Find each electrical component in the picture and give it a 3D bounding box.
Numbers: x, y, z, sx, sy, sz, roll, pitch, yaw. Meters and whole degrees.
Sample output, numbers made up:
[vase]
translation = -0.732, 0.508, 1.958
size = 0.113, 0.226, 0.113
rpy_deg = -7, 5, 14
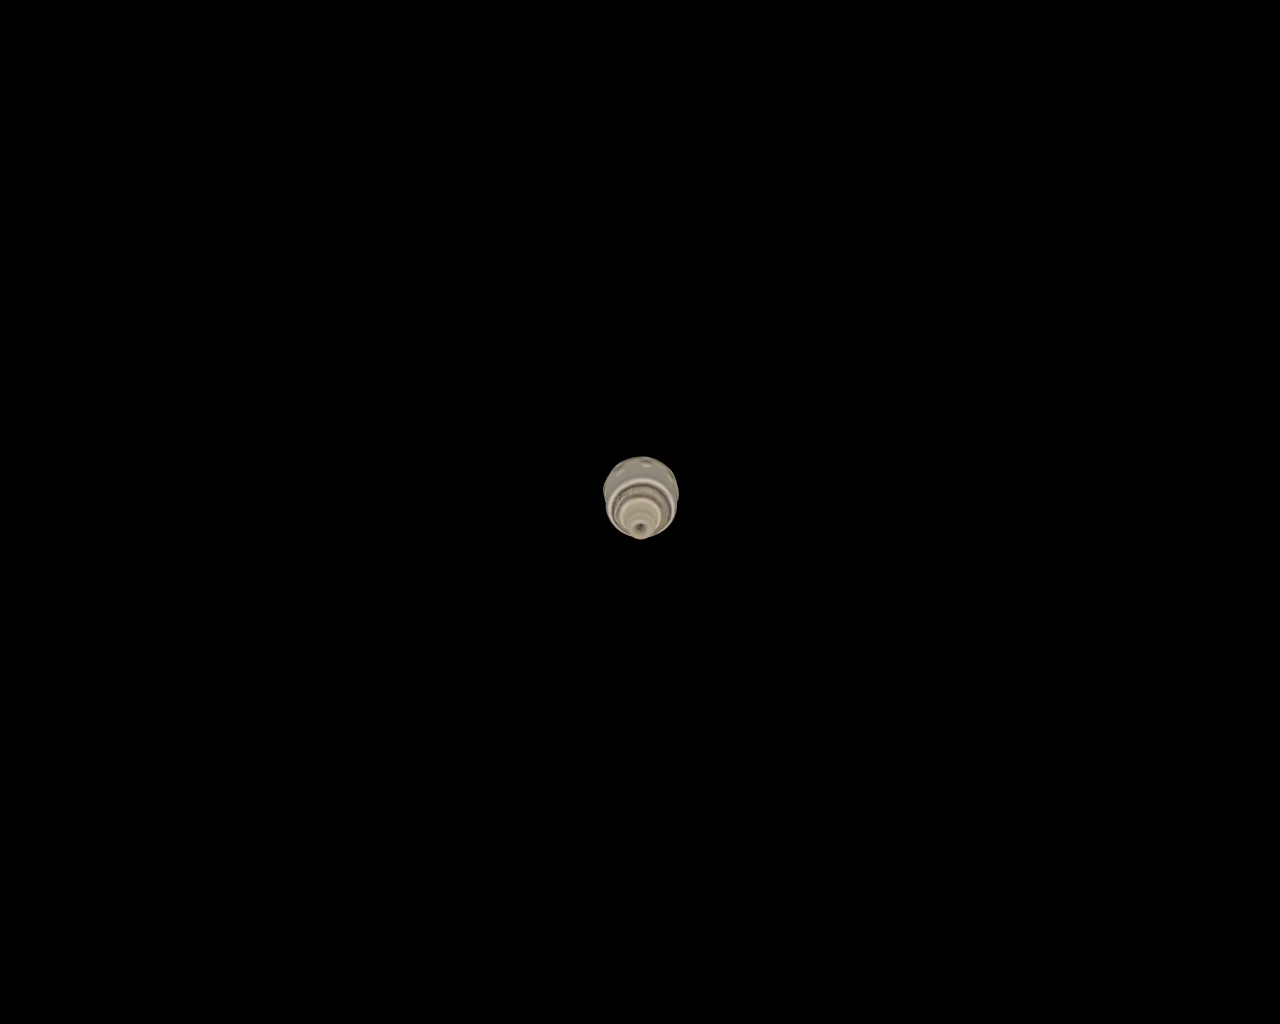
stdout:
[electrical component]
translation = 0.001, -0.003, 0.650
size = 0.048, 0.048, 0.062
rpy_deg = 0, 25, 0
